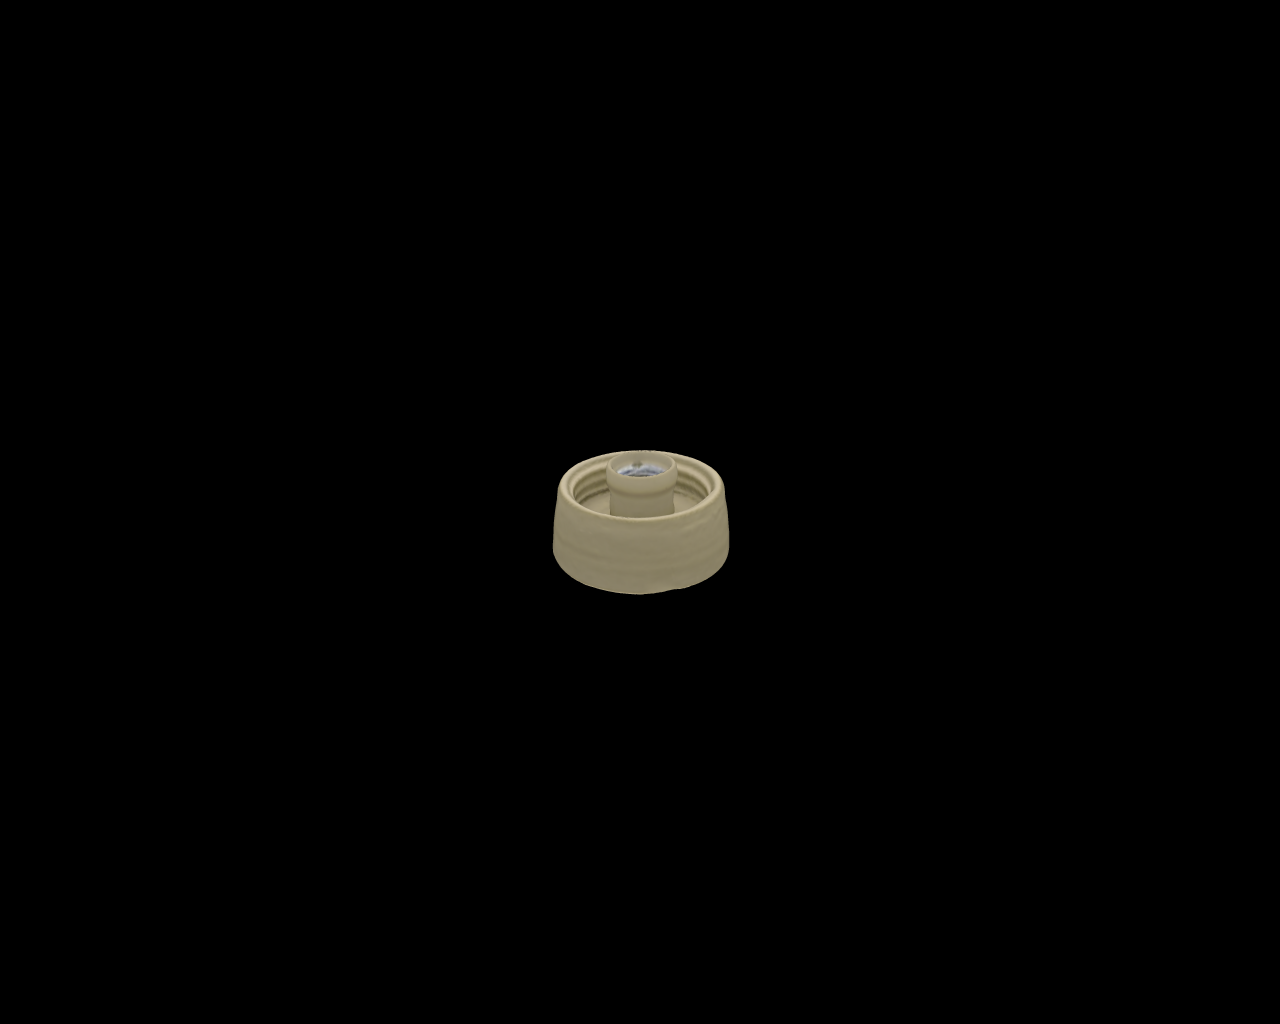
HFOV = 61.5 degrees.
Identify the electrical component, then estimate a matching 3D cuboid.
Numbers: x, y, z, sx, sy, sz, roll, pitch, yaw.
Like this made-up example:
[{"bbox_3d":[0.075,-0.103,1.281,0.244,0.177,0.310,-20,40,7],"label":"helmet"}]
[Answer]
[{"bbox_3d":[0.001,-0.003,0.650,0.108,0.060,0.108,0,26,0],"label":"electrical component"}]
